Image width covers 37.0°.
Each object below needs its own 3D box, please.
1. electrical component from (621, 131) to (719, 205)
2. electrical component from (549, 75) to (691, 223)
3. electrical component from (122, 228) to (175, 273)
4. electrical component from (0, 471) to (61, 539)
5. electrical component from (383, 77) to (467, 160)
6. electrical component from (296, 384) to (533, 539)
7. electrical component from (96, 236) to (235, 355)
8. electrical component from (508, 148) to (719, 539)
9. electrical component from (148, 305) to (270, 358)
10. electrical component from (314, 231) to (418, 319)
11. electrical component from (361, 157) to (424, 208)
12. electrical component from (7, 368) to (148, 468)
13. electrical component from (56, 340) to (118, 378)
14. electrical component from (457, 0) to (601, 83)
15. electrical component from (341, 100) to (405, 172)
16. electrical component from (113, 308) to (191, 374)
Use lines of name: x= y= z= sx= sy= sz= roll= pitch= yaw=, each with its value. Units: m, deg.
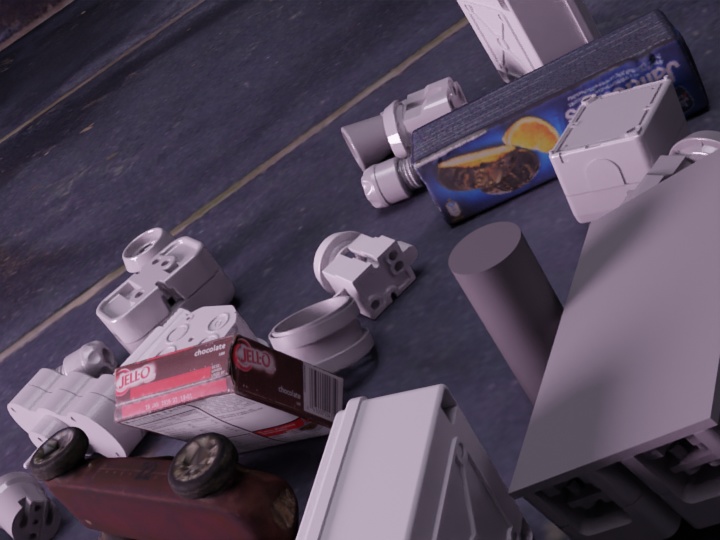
electrical component: x=0.191 y=-0.041 z=0.605 sx=0.078 sy=0.058 sz=0.057 roll=9 pitch=52 yaw=51
electrical component: x=0.171 y=-0.076 z=0.685 sx=0.062 sy=0.061 sz=0.096 roll=-10 pitch=28 yaw=36
electrical component: x=-0.170 y=-0.002 z=0.922 sx=0.066 sy=0.055 sz=0.048 roll=-34 pitch=28 yaw=-1
electrical component: x=-0.231 y=0.165 z=0.738 sx=0.040 sy=0.040 sz=0.046 roll=-44 pitch=35 yaw=-20
electrical component: x=0.055 y=-0.116 z=0.866 sx=0.057 sy=0.058 sz=0.078 roll=-19 pitch=31 yaw=20
electrical component: x=0.026 y=0.125 z=0.460 sx=0.056 sy=0.108 sz=0.108 roll=-15 pitch=33 yaw=26
electrical component: x=-0.150 y=0.027 z=0.849 sx=0.095 sy=0.059 sz=0.054 roll=-42 pitch=29 yaw=-16
electrical component: x=0.148 y=0.033 z=0.496 sx=0.105 sy=0.060 sz=0.186 roll=-34 pitch=21 yaw=44
electrical component: x=-0.104 y=0.066 z=0.750 sx=0.080 sy=0.051 sz=0.080 roll=-25 pitch=29 yaw=15
electrical component: x=0.000 y=0.000 z=0.753 sx=0.066 sy=0.048 sz=0.055 roll=-44 pitch=37 yaw=-19
electrical component: x=0.034 y=-0.073 z=0.844 sx=0.061 sy=0.035 sz=0.035 roll=-20 pitch=30 yaw=19
electrical component: x=-0.214 y=0.117 z=0.782 sx=0.138 sy=0.052 sz=0.073 roll=-1 pitch=41 yaw=45
electrical component: x=-0.228 y=0.084 z=0.868 sx=0.061 sy=0.035 sz=0.035 roll=-30 pitch=28 yaw=11
electrical component: x=0.134 y=-0.197 z=0.856 sx=0.056 sy=0.108 sz=0.108 roll=-38 pitch=28 yaw=-3
electrical component: x=0.022 y=-0.117 z=0.920 sx=0.065 sy=0.044 sz=0.044 roll=-29 pitch=28 yaw=-1
electrical component: x=-0.142 y=0.064 z=0.800 sx=0.043 sy=0.043 sz=0.081 roll=3 pitch=45 yaw=49
